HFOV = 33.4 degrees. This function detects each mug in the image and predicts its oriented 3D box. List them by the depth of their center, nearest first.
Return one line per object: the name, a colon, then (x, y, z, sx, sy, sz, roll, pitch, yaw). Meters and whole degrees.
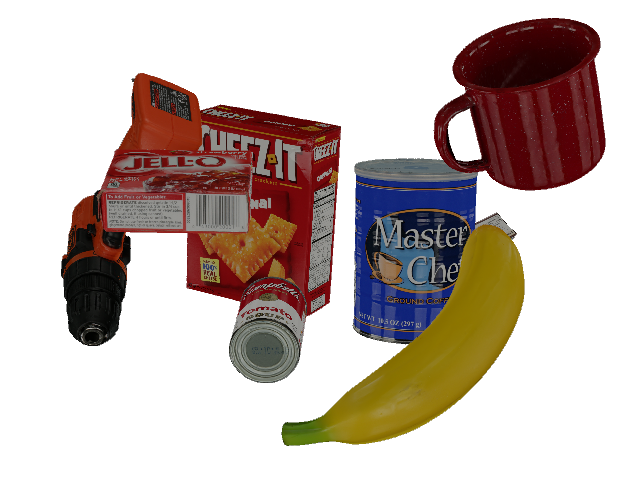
mug: (0.129, -0.081, 0.692, 0.117, 0.081, 0.093, -25, 34, -8)

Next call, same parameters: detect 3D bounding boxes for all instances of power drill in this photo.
power drill: (-0.159, -0.028, 0.871, 0.057, 0.188, 0.184, 20, 28, -24)

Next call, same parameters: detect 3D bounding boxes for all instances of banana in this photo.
banana: (0.063, 0.046, 0.551, 0.070, 0.037, 0.197, 18, 41, 34)

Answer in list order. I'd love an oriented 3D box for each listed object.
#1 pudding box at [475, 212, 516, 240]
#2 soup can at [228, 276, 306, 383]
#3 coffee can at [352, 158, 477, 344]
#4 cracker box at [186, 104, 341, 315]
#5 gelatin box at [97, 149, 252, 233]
pudding box: (0.150, 0.024, 1.153, 0.113, 0.039, 0.090, -25, -25, -45)
soup can: (-0.050, 0.085, 1.025, 0.068, 0.068, 0.102, 0, 20, 3)
coffee can: (0.079, 0.006, 0.897, 0.103, 0.140, 0.103, 0, 11, 0)
cracker box: (-0.069, -0.034, 1.215, 0.164, 0.214, 0.072, 13, 22, 26)
gelatin box: (-0.087, -0.032, 0.653, 0.089, 0.030, 0.073, 1, 24, -2)
